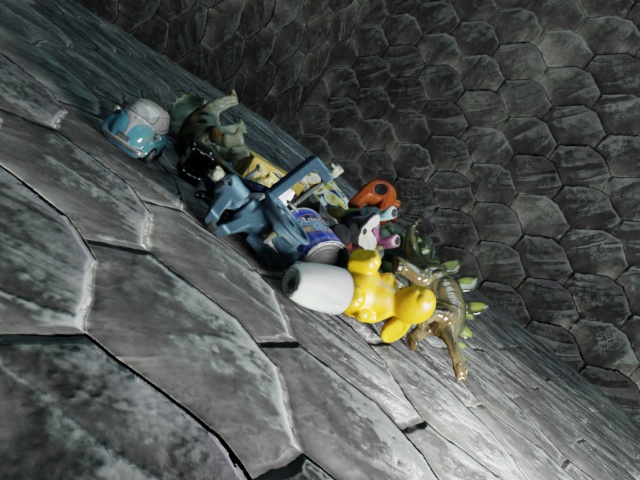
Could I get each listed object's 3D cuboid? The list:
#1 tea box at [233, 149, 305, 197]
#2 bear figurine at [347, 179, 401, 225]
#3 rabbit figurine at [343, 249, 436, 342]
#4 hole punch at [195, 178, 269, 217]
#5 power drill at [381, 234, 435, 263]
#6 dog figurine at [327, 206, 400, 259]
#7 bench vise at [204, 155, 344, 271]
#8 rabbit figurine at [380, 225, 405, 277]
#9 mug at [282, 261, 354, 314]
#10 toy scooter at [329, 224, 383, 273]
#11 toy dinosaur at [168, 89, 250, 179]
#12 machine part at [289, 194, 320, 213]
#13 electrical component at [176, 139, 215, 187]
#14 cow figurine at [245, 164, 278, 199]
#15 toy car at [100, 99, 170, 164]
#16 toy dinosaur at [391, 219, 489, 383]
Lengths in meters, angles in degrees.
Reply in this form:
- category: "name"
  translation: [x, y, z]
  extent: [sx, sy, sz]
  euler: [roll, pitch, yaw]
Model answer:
- category: "tea box"
  translation: [-0.136, -0.144, 1.360]
  extent: [0.169, 0.098, 0.068]
  euler: [26, 14, -36]
- category: "bear figurine"
  translation: [0.152, -0.081, 1.490]
  extent: [0.120, 0.132, 0.195]
  euler: [29, -22, 13]
- category: "rabbit figurine"
  translation: [0.124, 0.116, 0.977]
  extent: [0.173, 0.122, 0.162]
  euler: [7, -45, 22]
- category: "hole punch"
  translation: [-0.169, -0.093, 1.076]
  extent: [0.116, 0.092, 0.142]
  euler: [36, 14, 15]
- category: "power drill"
  translation: [0.185, 0.054, 1.340]
  extent: [0.208, 0.085, 0.232]
  euler: [8, 37, 21]
- category: "dog figurine"
  translation: [0.077, -0.023, 1.294]
  extent: [0.219, 0.191, 0.108]
  euler: [9, -59, 51]
- category: "bench vise"
  translation: [-0.074, -0.073, 0.935]
  extent: [0.223, 0.240, 0.129]
  euler: [53, 7, -2]
- category: "rabbit figurine"
  translation: [0.191, 0.051, 1.493]
  extent: [0.121, 0.159, 0.170]
  euler: [40, 21, -41]
- category: "mug"
  translation: [-0.013, 0.069, 0.904]
  extent: [0.107, 0.080, 0.110]
  euler: [16, 29, -41]
- category: "toy scooter"
  translation: [0.062, 0.062, 1.134]
  extent: [0.184, 0.075, 0.135]
  euler: [57, -27, 16]
- category: "toy dinosaur"
  translation: [-0.273, -0.244, 1.278]
  extent: [0.405, 0.192, 0.131]
  euler: [-103, 177, -53]
- category: "machine part"
  translation: [-0.062, -0.085, 1.353]
  extent: [0.139, 0.084, 0.039]
  euler: [10, 62, -40]
- category: "electrical component"
  translation: [-0.265, -0.169, 1.127]
  extent: [0.047, 0.075, 0.119]
  euler: [30, 10, -27]
- category: "cow figurine"
  translation: [-0.124, -0.075, 1.166]
  extent: [0.068, 0.098, 0.167]
  euler: [32, 29, -52]
- category: "toy car"
  translation: [-0.335, -0.216, 1.029]
  extent: [0.109, 0.103, 0.162]
  euler: [37, 13, -4]
- category: "toy dinosaur"
  translation: [0.243, 0.103, 1.179]
  extent: [0.198, 0.105, 0.472]
  euler: [5, 44, -20]
